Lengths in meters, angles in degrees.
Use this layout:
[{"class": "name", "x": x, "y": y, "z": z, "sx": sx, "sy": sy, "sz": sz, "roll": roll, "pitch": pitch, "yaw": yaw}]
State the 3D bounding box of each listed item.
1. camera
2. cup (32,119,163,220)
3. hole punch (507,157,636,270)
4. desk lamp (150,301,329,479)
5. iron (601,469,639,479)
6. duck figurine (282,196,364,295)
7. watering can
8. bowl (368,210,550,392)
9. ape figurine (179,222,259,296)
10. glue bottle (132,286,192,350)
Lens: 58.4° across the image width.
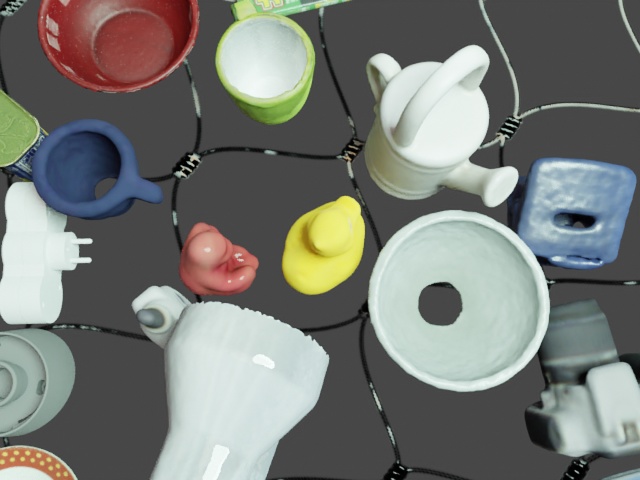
[{"class": "camera", "x": 0.265, "y": 0.123, "z": 0.534, "sx": 0.143, "sy": 0.101, "sz": 0.137, "roll": -11, "pitch": 79, "yaw": -5}, {"class": "cup", "x": -0.199, "y": -0.053, "z": 0.549, "sx": 0.117, "sy": 0.095, "sz": 0.092, "roll": 19, "pitch": 78, "yaw": 1}, {"class": "hole punch", "x": 0.247, "y": -0.023, "z": 0.567, "sx": 0.108, "sy": 0.091, "sz": 0.101, "roll": 6, "pitch": 78, "yaw": -1}, {"class": "desk lamp", "x": -0.077, "y": 0.160, "z": 0.452, "sx": 0.118, "sy": 0.213, "sz": 0.203, "roll": 19, "pitch": 78, "yaw": 1}, {"class": "iron", "x": 0.355, "y": 0.259, "z": 0.491, "sx": 0.258, "sy": 0.141, "sz": 0.118, "roll": -14, "pitch": 80, "yaw": -5}, {"class": "duck figurine", "x": 0.005, "y": 0.002, "z": 0.553, "sx": 0.077, "sy": 0.086, "sz": 0.105, "roll": 35, "pitch": 79, "yaw": 5}, {"class": "watering can", "x": 0.108, "y": -0.106, "z": 0.525, "sx": 0.173, "sy": 0.194, "sz": 0.101, "roll": 29, "pitch": 79, "yaw": 3}, {"class": "bowl", "x": 0.126, "y": 0.060, "z": 0.553, "sx": 0.167, "sy": 0.074, "sz": 0.167, "roll": 1, "pitch": 79, "yaw": -3}, {"class": "ape figurine", "x": -0.101, "y": 0.016, "z": 0.542, "sx": 0.076, "sy": 0.092, "sz": 0.078, "roll": -24, "pitch": 81, "yaw": -7}, {"class": "glue bottle", "x": -0.128, "y": 0.070, "z": 0.488, "sx": 0.037, "sy": 0.173, "sz": 0.078, "roll": -42, "pitch": 83, "yaw": -9}]
